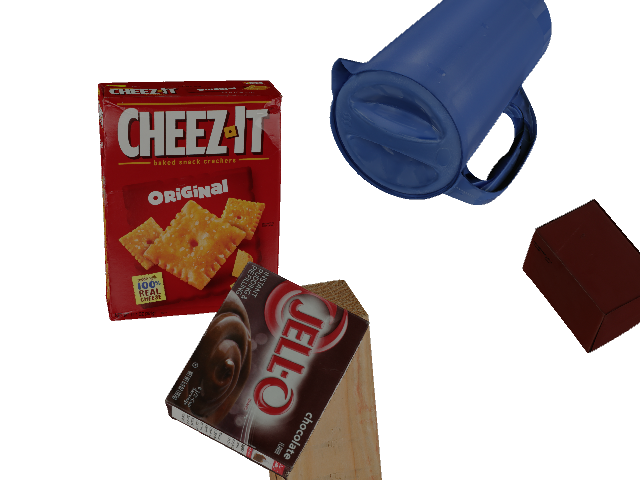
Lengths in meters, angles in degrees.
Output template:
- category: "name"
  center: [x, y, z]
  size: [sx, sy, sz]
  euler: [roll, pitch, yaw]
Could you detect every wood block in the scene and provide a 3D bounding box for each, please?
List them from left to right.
- category: "wood block"
  center: [-0.003, 0.150, 0.935]
  size: [0.090, 0.206, 0.091]
  euler: [-9, 20, -11]

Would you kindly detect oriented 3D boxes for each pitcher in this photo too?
- category: "pitcher"
  center: [0.132, -0.148, 1.003]
  size: [0.145, 0.149, 0.242]
  euler: [9, 41, 35]

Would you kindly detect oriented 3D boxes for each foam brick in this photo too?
- category: "foam brick"
  center: [0.181, 0.023, 0.712]
  size: [0.051, 0.078, 0.053]
  euler: [-24, -29, -16]

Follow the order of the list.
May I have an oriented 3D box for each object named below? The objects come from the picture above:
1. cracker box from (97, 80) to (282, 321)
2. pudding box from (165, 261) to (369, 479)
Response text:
- category: "cracker box"
  center: [-0.121, -0.037, 0.999]
  size: [0.164, 0.214, 0.072]
  euler: [-3, 21, -14]
- category: "pudding box"
  center: [-0.033, 0.082, 0.683]
  size: [0.090, 0.113, 0.039]
  euler: [26, -23, 8]
